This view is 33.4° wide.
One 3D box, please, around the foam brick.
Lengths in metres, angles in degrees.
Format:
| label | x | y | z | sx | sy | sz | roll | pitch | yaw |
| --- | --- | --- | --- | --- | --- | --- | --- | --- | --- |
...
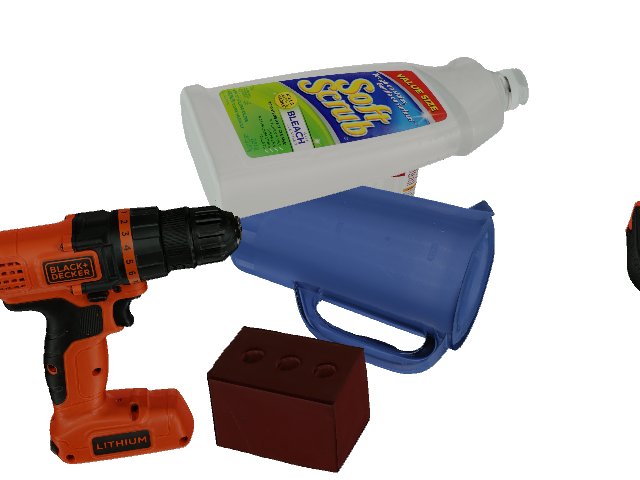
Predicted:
| label | x | y | z | sx | sy | sz | roll | pitch | yaw |
| --- | --- | --- | --- | --- | --- | --- | --- | --- | --- |
| foam brick | -0.017 | 0.089 | 0.604 | 0.078 | 0.051 | 0.053 | 8 | 31 | 19 |

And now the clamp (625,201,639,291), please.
| label | x | y | z | sx | sy | sz | roll | pitch | yaw |
| --- | --- | --- | --- | --- | --- | --- | --- | --- | --- |
| clamp | 0.267 | 0.036 | 0.700 | 0.120 | 0.039 | 0.171 | -2 | 45 | -19 |

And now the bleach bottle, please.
| label | x | y | z | sx | sy | sz | roll | pitch | yaw |
| --- | --- | --- | --- | --- | --- | --- | --- | --- | --- |
| bleach bottle | 0.031 | -0.091 | 0.787 | 0.250 | 0.102 | 0.068 | -16 | -30 | -12 |

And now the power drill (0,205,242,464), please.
| label | x | y | z | sx | sy | sz | roll | pitch | yaw |
| --- | --- | --- | --- | --- | --- | --- | --- | --- | --- |
| power drill | -0.140 | 0.065 | 0.770 | 0.184 | 0.188 | 0.057 | -7 | 25 | -4 |

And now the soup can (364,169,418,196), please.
| label | x | y | z | sx | sy | sz | roll | pitch | yaw |
| --- | --- | --- | --- | --- | --- | --- | --- | --- | --- |
| soup can | 0.073 | -0.085 | 1.168 | 0.068 | 0.102 | 0.068 | 4 | 29 | -3 |

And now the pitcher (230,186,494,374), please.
| label | x | y | z | sx | sy | sz | roll | pitch | yaw |
| --- | --- | --- | --- | --- | --- | --- | --- | --- | --- |
| pitcher | 0.035 | 0.017 | 1.014 | 0.243 | 0.145 | 0.149 | 16 | 21 | 18 |
